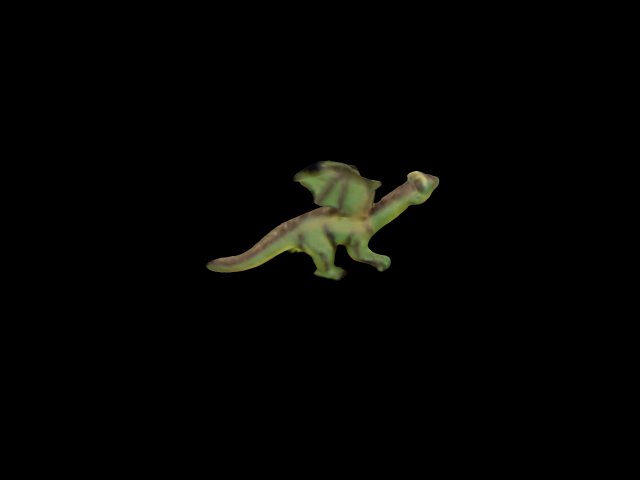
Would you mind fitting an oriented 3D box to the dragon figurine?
[{"bbox_3d":[0.003,-0.043,0.850,0.411,0.125,0.237,-9,-42,-8],"label":"dragon figurine"}]
